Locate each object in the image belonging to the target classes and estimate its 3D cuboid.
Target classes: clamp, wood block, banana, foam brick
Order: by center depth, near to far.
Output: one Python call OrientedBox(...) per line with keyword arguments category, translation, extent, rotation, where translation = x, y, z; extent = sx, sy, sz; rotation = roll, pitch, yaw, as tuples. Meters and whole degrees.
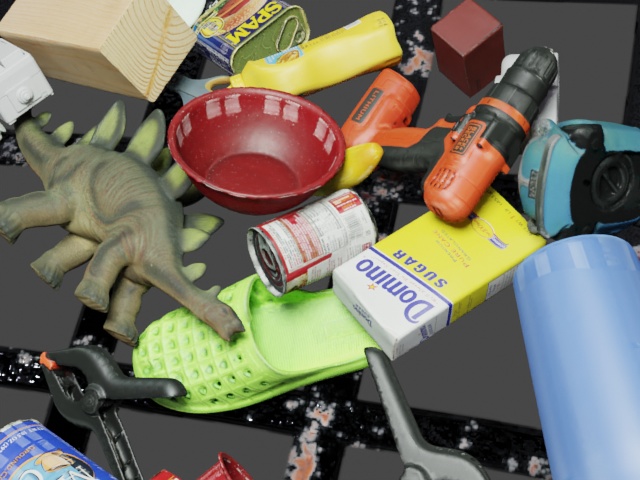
OrientedBox(category="clamp", translation=(0.070, 0.214, 0.910), extent=(0.210, 0.036, 0.164), rotation=(38, 88, 22))
OrientedBox(category="clamp", translation=(-0.202, 0.161, 1.000), extent=(0.172, 0.039, 0.120), rotation=(21, 93, 35))
OrientedBox(category="banana", translation=(-0.007, -0.076, 1.040), extent=(0.037, 0.070, 0.198), rotation=(-8, 19, -33))
OrientedBox(category="foam brick", translation=(0.149, -0.192, 1.067), extent=(0.053, 0.078, 0.051), rotation=(-38, 62, -7))
OrientedBox(category="wood block", translation=(-0.242, -0.221, 1.139), extent=(0.206, 0.090, 0.090), rotation=(18, 70, 42))

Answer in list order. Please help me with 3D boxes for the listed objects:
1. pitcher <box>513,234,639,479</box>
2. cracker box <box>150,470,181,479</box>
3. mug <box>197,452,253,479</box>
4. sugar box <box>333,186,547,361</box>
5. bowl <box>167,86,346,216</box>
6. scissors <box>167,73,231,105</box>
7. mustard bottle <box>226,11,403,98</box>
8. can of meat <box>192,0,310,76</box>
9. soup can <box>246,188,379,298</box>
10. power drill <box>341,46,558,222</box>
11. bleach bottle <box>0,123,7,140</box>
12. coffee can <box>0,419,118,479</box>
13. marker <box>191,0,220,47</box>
OrientedBox(category="pitcher", translation=(0.245, 0.122, 0.870), extent=(0.145, 0.149, 0.243), rotation=(-23, 56, 22))
OrientedBox(category="cracker box", translation=(-0.081, 0.307, 0.829), extent=(0.214, 0.072, 0.164), rotation=(31, 98, 8))
OrientedBox(category="mug", translation=(-0.080, 0.252, 0.909), extent=(0.081, 0.093, 0.117), rotation=(-39, 88, -1))
OrientedBox(category="sugar box", translation=(0.108, 0.024, 0.967), extent=(0.176, 0.048, 0.093), rotation=(-30, 60, -21))
OrientedBox(category="bowl", translation=(-0.059, -0.073, 0.978), extent=(0.162, 0.055, 0.162), rotation=(5, 44, -5))
OrientedBox(category="scissors", translation=(-0.159, -0.155, 1.163), extent=(0.202, 0.016, 0.096), rotation=(13, 65, 19))
OrientedBox(category="mustard bottle", translation=(-0.015, -0.174, 1.090), extent=(0.191, 0.058, 0.096), rotation=(-21, 17, 0))
OrientedBox(category="can of meat", translation=(-0.076, -0.223, 1.146), extent=(0.102, 0.057, 0.084), rotation=(-41, 52, -14))
OrientedBox(category="soup can", translation=(-0.006, 0.001, 0.968), extent=(0.102, 0.068, 0.068), rotation=(-24, 59, -21))
OrientedBox(category="power drill", translation=(0.115, -0.113, 1.004), extent=(0.188, 0.057, 0.184), rotation=(21, 71, 52))
OrientedBox(category="bleach bottle", translation=(-0.426, -0.037, 1.117), extent=(0.251, 0.068, 0.103), rotation=(-46, 62, 4))
OrientedBox(category="coffee can", translation=(-0.232, 0.237, 0.940), extent=(0.140, 0.102, 0.102), rotation=(28, 74, 25))
OrientedBox(category="marker", translation=(-0.122, -0.253, 1.201), extent=(0.020, 0.020, 0.121), rotation=(34, 77, 26))
